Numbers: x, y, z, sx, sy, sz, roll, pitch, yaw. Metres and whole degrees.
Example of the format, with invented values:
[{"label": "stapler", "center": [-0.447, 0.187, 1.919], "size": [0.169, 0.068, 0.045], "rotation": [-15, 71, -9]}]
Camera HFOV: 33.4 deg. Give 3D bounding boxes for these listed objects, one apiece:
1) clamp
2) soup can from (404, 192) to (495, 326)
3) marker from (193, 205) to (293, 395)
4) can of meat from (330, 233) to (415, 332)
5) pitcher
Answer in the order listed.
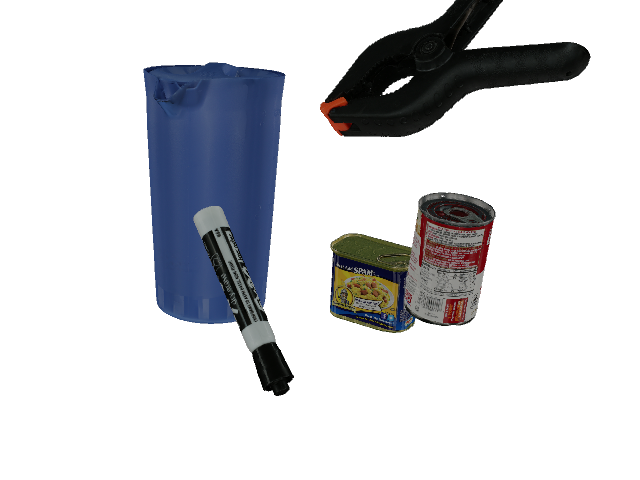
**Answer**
[{"label": "clamp", "center": [0.084, -0.110, 0.685], "size": [0.171, 0.120, 0.039], "rotation": [-35, -47, 8]}, {"label": "soup can", "center": [0.114, 0.017, 0.950], "size": [0.068, 0.102, 0.068], "rotation": [5, 25, -3]}, {"label": "marker", "center": [-0.045, 0.035, 0.622], "size": [0.020, 0.121, 0.020], "rotation": [-21, -22, -9]}, {"label": "can of meat", "center": [0.060, 0.048, 1.182], "size": [0.102, 0.084, 0.057], "rotation": [15, 26, 27]}, {"label": "pitcher", "center": [-0.099, -0.051, 1.040], "size": [0.149, 0.243, 0.145], "rotation": [-2, 15, -17]}]
